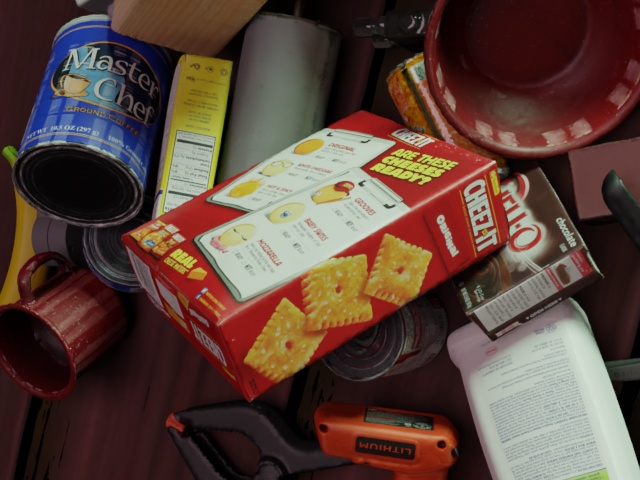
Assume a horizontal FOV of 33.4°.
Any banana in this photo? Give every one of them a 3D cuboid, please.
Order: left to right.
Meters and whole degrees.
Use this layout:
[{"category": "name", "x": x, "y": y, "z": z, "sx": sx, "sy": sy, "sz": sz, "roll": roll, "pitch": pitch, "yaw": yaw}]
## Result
[{"category": "banana", "x": -0.270, "y": 0.015, "z": 0.972, "sx": 0.070, "sy": 0.037, "sz": 0.198, "roll": 8, "pitch": 90, "yaw": 46}]

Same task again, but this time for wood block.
[{"category": "wood block", "x": -0.075, "y": -0.222, "z": 0.779, "sx": 0.206, "sy": 0.090, "sz": 0.090, "roll": -30, "pitch": 52, "yaw": 58}]

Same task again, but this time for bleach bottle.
[{"category": "bleach bottle", "x": 0.155, "y": 0.160, "z": 0.685, "sx": 0.103, "sy": 0.068, "sz": 0.251, "roll": -26, "pitch": 49, "yaw": 22}]

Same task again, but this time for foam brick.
[{"category": "foam brick", "x": 0.215, "y": -0.041, "z": 0.731, "sx": 0.078, "sy": 0.052, "sz": 0.051, "roll": -10, "pitch": 84, "yaw": 25}]

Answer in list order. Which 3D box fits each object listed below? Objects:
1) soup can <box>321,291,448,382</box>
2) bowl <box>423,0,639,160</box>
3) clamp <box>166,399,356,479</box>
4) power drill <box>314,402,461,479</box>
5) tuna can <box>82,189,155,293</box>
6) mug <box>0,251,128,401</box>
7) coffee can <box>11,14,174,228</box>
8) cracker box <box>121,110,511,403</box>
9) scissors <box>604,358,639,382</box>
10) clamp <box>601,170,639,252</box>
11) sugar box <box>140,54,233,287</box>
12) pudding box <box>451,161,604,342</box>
[{"category": "soup can", "x": 0.047, "y": 0.065, "z": 0.780, "sx": 0.069, "sy": 0.102, "sz": 0.068, "roll": -1, "pitch": 88, "yaw": 25}, {"category": "bowl", "x": 0.149, "y": -0.140, "z": 0.740, "sx": 0.162, "sy": 0.055, "sz": 0.162, "roll": 0, "pitch": 117, "yaw": -1}, {"category": "clamp", "x": -0.026, "y": 0.180, "z": 0.848, "sx": 0.210, "sy": 0.036, "sz": 0.165, "roll": 32, "pitch": 100, "yaw": 19}, {"category": "power drill", "x": 0.026, "y": 0.216, "z": 0.780, "sx": 0.184, "sy": 0.057, "sz": 0.188, "roll": 5, "pitch": 99, "yaw": 3}, {"category": "tuna can", "x": -0.155, "y": 0.000, "z": 0.892, "sx": 0.086, "sy": 0.034, "sz": 0.086, "roll": 2, "pitch": 81, "yaw": -10}, {"category": "mug", "x": -0.220, "y": 0.064, "z": 0.899, "sx": 0.093, "sy": 0.081, "sz": 0.117, "roll": 1, "pitch": 117, "yaw": 32}, {"category": "coffee can", "x": -0.179, "y": -0.096, "z": 0.856, "sx": 0.103, "sy": 0.102, "sz": 0.140, "roll": -13, "pitch": 50, "yaw": 24}, {"category": "cracker box", "x": -0.005, "y": 0.001, "z": 0.728, "sx": 0.164, "sy": 0.213, "sz": 0.072, "roll": 32, "pitch": 146, "yaw": 54}, {"category": "scissors", "x": 0.258, "y": 0.066, "z": 0.726, "sx": 0.202, "sy": 0.016, "sz": 0.096, "roll": 7, "pitch": 95, "yaw": 25}, {"category": "clamp", "x": 0.257, "y": 0.025, "z": 0.683, "sx": 0.120, "sy": 0.039, "sz": 0.171, "roll": -12, "pitch": 104, "yaw": 19}, {"category": "sugar box", "x": -0.106, "y": -0.049, "z": 0.843, "sx": 0.048, "sy": 0.093, "sz": 0.176, "roll": 7, "pitch": 80, "yaw": -11}, {"category": "pudding box", "x": 0.133, "y": 0.006, "z": 0.739, "sx": 0.090, "sy": 0.039, "sz": 0.113, "roll": -33, "pitch": 34, "yaw": 13}]
